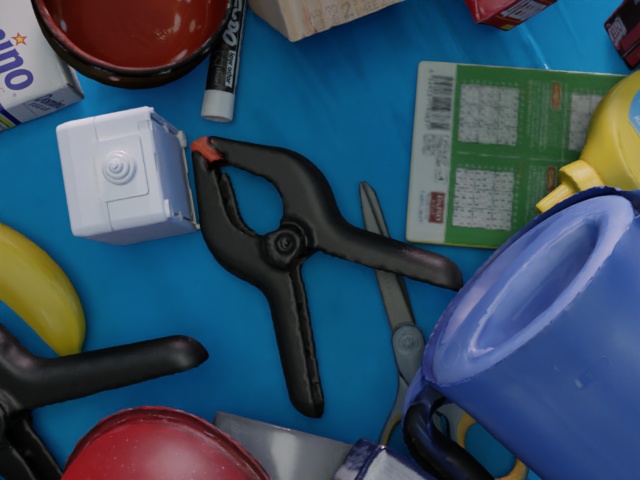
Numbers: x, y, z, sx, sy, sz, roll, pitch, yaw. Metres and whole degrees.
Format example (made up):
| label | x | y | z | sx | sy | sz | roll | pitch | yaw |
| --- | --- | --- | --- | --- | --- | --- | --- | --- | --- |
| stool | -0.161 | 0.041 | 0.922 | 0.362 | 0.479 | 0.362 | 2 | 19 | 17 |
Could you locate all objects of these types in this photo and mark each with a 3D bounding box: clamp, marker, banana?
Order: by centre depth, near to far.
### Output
| label | x | y | z | sx | sy | sz | roll | pitch | yaw |
| --- | --- | --- | --- | --- | --- | --- | --- | --- | --- |
| clamp | -0.174 | 0.106 | 0.599 | 0.210 | 0.036 | 0.165 | 15 | 104 | 10 |
| clamp | -0.004 | 0.001 | 0.605 | 0.120 | 0.039 | 0.171 | -33 | 84 | 3 |
| banana | -0.211 | 0.015 | 0.616 | 0.198 | 0.037 | 0.069 | 29 | 86 | 4 |
| marker | -0.053 | -0.131 | 0.631 | 0.020 | 0.020 | 0.121 | 7 | 86 | 2 |

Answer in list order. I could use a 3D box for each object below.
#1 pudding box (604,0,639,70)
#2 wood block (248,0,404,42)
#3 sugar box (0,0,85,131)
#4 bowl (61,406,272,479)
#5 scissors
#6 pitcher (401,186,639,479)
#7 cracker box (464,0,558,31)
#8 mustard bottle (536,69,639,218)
| label | x | y | z | sx | sy | sz | roll | pitch | yaw |
| --- | --- | --- | --- | --- | --- | --- | --- | --- | --- |
| pudding box | 0.222 | -0.142 | 0.588 | 0.113 | 0.090 | 0.039 | -26 | 86 | -1 |
| wood block | -0.016 | -0.221 | 0.551 | 0.090 | 0.091 | 0.206 | -22 | 117 | -8 |
| sugar box | -0.238 | -0.096 | 0.622 | 0.176 | 0.048 | 0.093 | -23 | 84 | 1 |
| bowl | -0.086 | 0.167 | 0.522 | 0.162 | 0.055 | 0.162 | 6 | 102 | 29 |
| scissors | 0.070 | 0.066 | 0.611 | 0.096 | 0.016 | 0.202 | 0 | 86 | 4 |
| pitcher | 0.169 | 0.105 | 0.538 | 0.242 | 0.149 | 0.144 | 45 | 65 | -9 |
| cracker box | 0.144 | -0.237 | 0.567 | 0.214 | 0.072 | 0.164 | -29 | 84 | 25 |
| mustard bottle | 0.206 | -0.055 | 0.581 | 0.191 | 0.058 | 0.096 | -27 | 84 | -2 |
